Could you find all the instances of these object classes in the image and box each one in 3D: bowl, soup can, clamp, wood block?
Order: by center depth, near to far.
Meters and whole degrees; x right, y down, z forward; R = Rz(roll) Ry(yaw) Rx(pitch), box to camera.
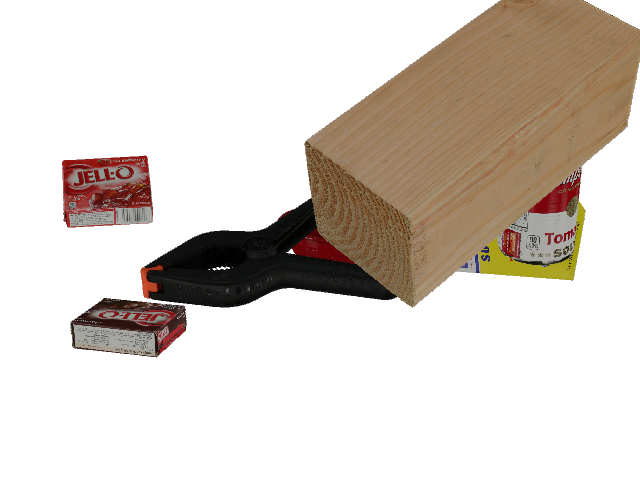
[{"bbox_3d":[0.098,-0.066,0.676,0.205,0.090,0.091,-38,56,-22],"label":"wood block"},{"bbox_3d":[-0.050,0.012,0.914,0.209,0.036,0.164,-7,31,-11],"label":"clamp"},{"bbox_3d":[0.187,-0.038,0.915,0.068,0.102,0.068,-1,27,1],"label":"soup can"},{"bbox_3d":[0.036,0.004,1.101,0.162,0.055,0.162,-1,15,0],"label":"bowl"}]

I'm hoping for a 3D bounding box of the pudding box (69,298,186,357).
[{"bbox_3d":[-0.229,0.104,1.283,0.114,0.039,0.090,2,15,15],"label":"pudding box"}]

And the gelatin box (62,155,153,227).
[{"bbox_3d":[-0.219,-0.051,1.096,0.089,0.073,0.030,-3,-40,-11],"label":"gelatin box"}]

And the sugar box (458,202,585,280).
[{"bbox_3d":[0.214,-0.007,1.256,0.176,0.093,0.048,3,22,-2],"label":"sugar box"}]
